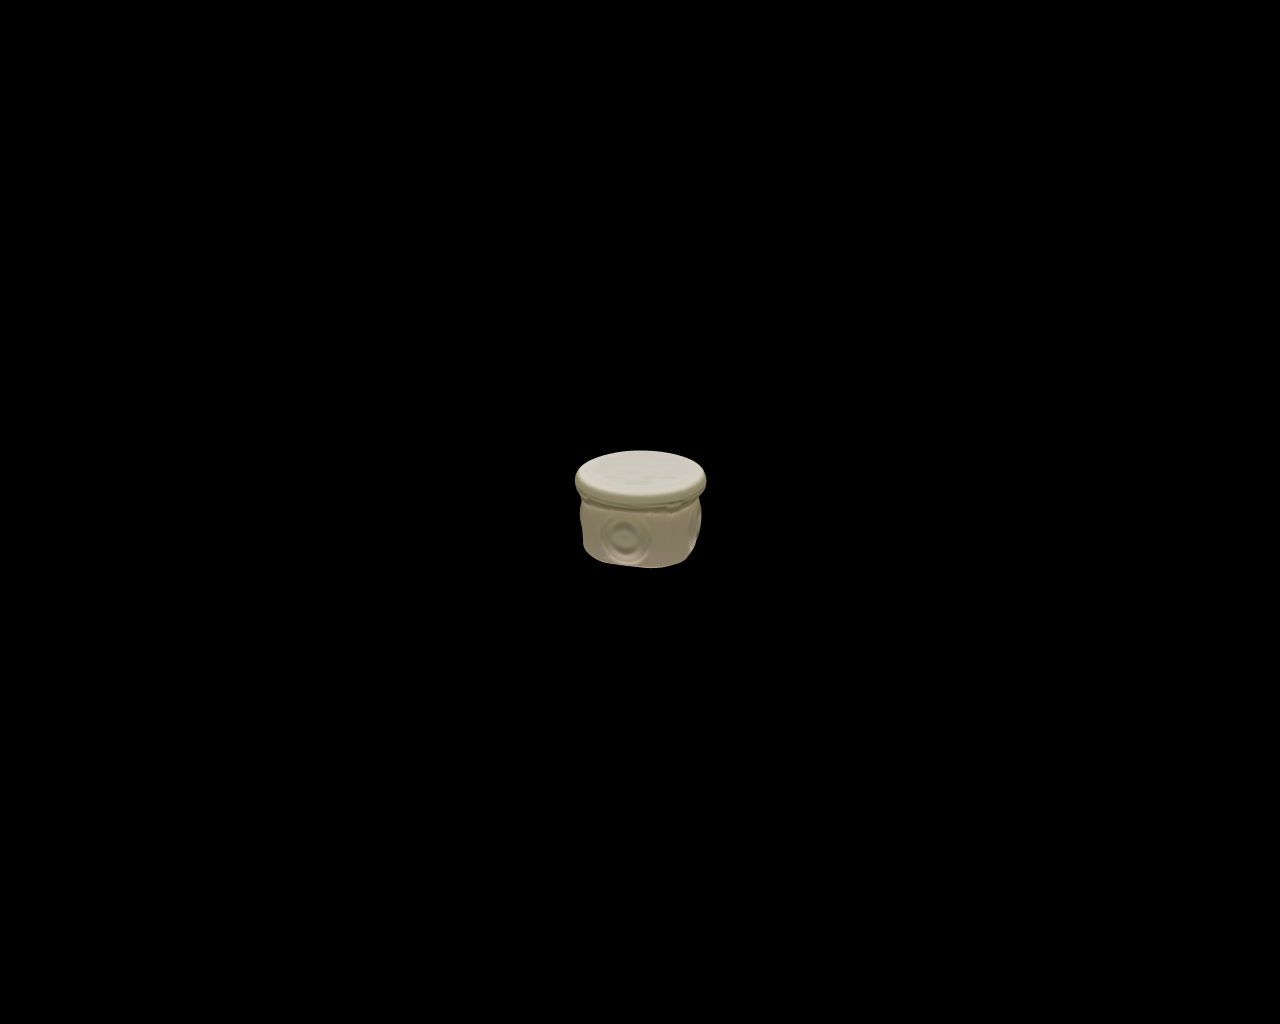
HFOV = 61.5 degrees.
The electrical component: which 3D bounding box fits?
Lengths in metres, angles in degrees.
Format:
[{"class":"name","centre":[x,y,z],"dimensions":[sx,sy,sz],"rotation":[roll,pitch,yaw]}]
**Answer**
[{"class":"electrical component","centre":[0.001,-0.003,0.650],"dimensions":[0.080,0.050,0.080],"rotation":[0,23,0]}]
